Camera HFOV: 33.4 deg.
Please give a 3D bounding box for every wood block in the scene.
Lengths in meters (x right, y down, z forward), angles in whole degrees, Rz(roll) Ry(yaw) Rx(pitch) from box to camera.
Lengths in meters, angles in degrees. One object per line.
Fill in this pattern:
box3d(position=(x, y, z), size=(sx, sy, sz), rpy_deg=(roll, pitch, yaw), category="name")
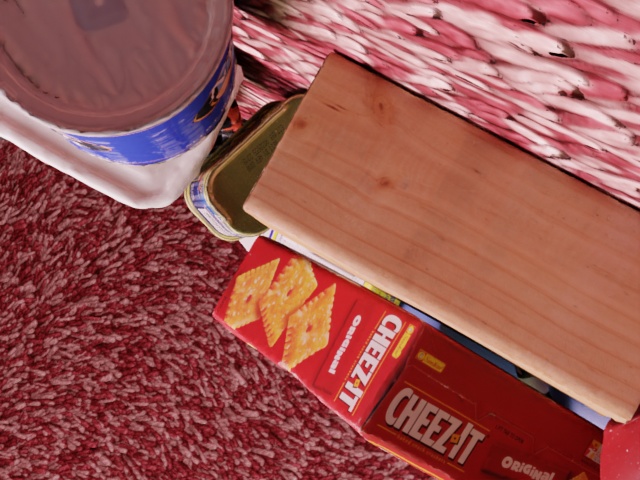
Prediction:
box3d(position=(0.077, 0.001, 0.539), size=(0.206, 0.090, 0.091), rpy_deg=(29, 178, 9), category="wood block")

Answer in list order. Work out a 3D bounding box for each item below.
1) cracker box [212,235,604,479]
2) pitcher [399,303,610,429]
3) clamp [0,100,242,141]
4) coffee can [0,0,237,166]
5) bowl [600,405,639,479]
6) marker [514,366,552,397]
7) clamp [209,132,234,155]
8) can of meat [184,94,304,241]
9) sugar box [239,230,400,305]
box3d(position=(0.048, 0.082, 0.635), size=(0.164, 0.072, 0.214), rpy_deg=(32, 178, -28), category="cracker box")
box3d(position=(0.161, 0.074, 0.755), size=(0.149, 0.145, 0.243), rpy_deg=(16, -178, -38), category="pitcher")
box3d(position=(-0.135, -0.117, 0.725), size=(0.171, 0.120, 0.039), rpy_deg=(8, -176, -3), category="clamp")
box3d(position=(-0.088, -0.089, 0.472), size=(0.103, 0.103, 0.140), rpy_deg=(30, 177, -3), category="coffee can")
box3d(position=(0.193, 0.088, 0.521), size=(0.055, 0.162, 0.162), rpy_deg=(54, -179, 9), category="bowl")
box3d(position=(0.128, 0.067, 0.676), size=(0.020, 0.020, 0.121), rpy_deg=(-168, 60, -81), category="marker")
box3d(position=(-0.122, -0.096, 1.009), size=(0.164, 0.036, 0.210), rpy_deg=(12, -176, 4), category="clamp")
box3d(position=(-0.035, -0.046, 0.687), size=(0.057, 0.102, 0.084), rpy_deg=(47, 171, -10), category="can of meat")
box3d(position=(-0.005, 0.001, 0.829), size=(0.048, 0.093, 0.176), rpy_deg=(-5, -137, -37), category="sugar box")
